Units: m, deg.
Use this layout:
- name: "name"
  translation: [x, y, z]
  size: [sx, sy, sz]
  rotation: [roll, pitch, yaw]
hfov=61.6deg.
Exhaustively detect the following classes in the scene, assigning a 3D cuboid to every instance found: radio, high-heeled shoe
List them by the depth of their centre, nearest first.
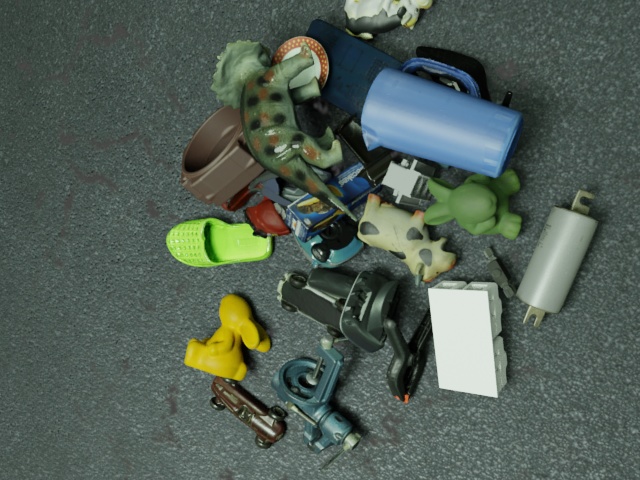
- name: "high-heeled shoe"
  translation: [0.251, -0.245, 0.979]
  size: [0.249, 0.086, 0.145]
  rotation: [47, 141, 34]
- name: "radio"
  translation: [0.060, -0.320, 1.047]
  size: [0.230, 0.073, 0.131]
  rotation: [35, 106, 21]

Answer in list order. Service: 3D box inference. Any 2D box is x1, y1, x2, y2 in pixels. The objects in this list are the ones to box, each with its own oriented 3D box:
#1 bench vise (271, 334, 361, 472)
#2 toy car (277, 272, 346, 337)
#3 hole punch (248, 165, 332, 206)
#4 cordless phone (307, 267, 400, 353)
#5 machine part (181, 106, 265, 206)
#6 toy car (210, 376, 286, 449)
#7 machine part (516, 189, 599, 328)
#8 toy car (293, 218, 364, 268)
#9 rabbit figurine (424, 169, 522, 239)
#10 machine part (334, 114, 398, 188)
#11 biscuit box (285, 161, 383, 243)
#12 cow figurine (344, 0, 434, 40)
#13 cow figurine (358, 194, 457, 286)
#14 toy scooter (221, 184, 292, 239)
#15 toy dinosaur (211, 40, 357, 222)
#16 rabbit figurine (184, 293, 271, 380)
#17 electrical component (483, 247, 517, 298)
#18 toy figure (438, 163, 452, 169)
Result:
- name: "bench vise"
  translation: [0.002, 0.294, 1.049]
  size: [0.224, 0.129, 0.240]
  rotation: [42, 127, 37]
- name: "toy car"
  translation: [-0.001, 0.133, 1.093]
  size: [0.202, 0.056, 0.073]
  rotation: [26, 108, 23]
- name: "hole punch"
  translation: [-0.053, -0.123, 1.057]
  size: [0.092, 0.142, 0.116]
  rotation: [52, 154, -22]
- name: "cordless phone"
  translation: [0.049, 0.116, 1.010]
  size: [0.184, 0.088, 0.146]
  rotation: [15, 54, 16]
- name: "machine part"
  translation: [-0.193, -0.186, 1.103]
  size: [0.201, 0.087, 0.202]
  rotation: [-35, 41, 21]
- name: "toy car"
  translation: [-0.164, 0.369, 1.175]
  size: [0.202, 0.053, 0.089]
  rotation: [32, 107, 19]
- name: "machine part"
  translation: [0.395, 0.033, 0.898]
  size: [0.079, 0.079, 0.243]
  rotation: [23, 101, 22]
- name: "toy car"
  translation: [-0.002, -0.003, 1.064]
  size: [0.162, 0.109, 0.103]
  rotation: [46, 143, 15]
- name: "rabbit figurine"
  translation: [0.258, -0.069, 0.906]
  size: [0.159, 0.170, 0.121]
  rotation: [8, 94, 24]
- name: "machine part"
  translation: [0.082, -0.166, 0.999]
  size: [0.084, 0.039, 0.139]
  rotation: [-35, 84, -16]
- name: "biscuit box"
  translation: [0.032, -0.078, 1.008]
  size: [0.203, 0.062, 0.059]
  rotation: [-35, 72, -22]
- name: "cow figurine"
  translation: [0.127, -0.428, 1.015]
  size: [0.168, 0.068, 0.098]
  rotation: [15, 103, 27]
- name: "cow figurine"
  translation: [0.161, 0.004, 1.001]
  size: [0.195, 0.085, 0.127]
  rotation: [24, 95, 20]
- name: "toy scooter"
  translation: [-0.134, -0.072, 1.128]
  size: [0.135, 0.075, 0.184]
  rotation: [-31, 72, 7]
- name: "toy dinosaur"
  translation: [-0.074, -0.204, 0.954]
  size: [0.192, 0.131, 0.405]
  rotation: [-17, 76, 5]
- name: "rabbit figurine"
  translation: [-0.192, 0.203, 1.154]
  size: [0.163, 0.121, 0.173]
  rotation: [11, 77, 21]
- name: "electrical component"
  translation: [0.313, 0.056, 0.942]
  size: [0.021, 0.063, 0.094]
  rotation: [-32, 77, 22]
- name: "toy figure"
  translation: [0.206, -0.202, 0.992]
  size: [0.064, 0.057, 0.154]
  rotation: [-33, 74, -9]
